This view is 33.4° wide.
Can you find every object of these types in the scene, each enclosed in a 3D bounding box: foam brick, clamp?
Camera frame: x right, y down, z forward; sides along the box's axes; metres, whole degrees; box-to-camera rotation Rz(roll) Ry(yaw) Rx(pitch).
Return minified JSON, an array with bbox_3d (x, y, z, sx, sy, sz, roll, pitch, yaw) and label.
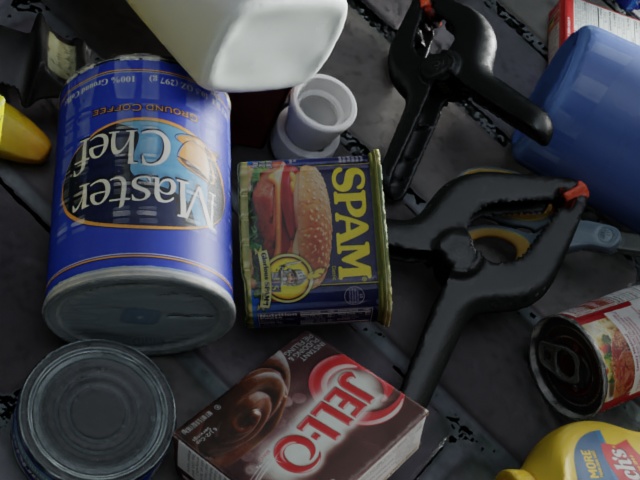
[{"bbox_3d":[-0.050,-0.105,0.686,0.051,0.078,0.053,8,58,-15],"label":"foam brick"},{"bbox_3d":[0.084,0.024,0.670,0.209,0.036,0.164,-20,73,-14],"label":"clamp"},{"bbox_3d":[0.080,-0.104,0.743,0.120,0.039,0.171,-23,49,9],"label":"clamp"}]

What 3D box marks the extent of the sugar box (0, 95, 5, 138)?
[{"bbox_3d":[-0.209,-0.032,0.526,0.093,0.176,0.048,34,58,-1],"label":"sugar box"}]

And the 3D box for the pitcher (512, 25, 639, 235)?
[{"bbox_3d":[0.265,-0.054,0.754,0.243,0.149,0.145,28,73,0],"label":"pitcher"}]

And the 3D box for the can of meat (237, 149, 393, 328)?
[{"bbox_3d":[-0.004,0.001,0.624,0.084,0.057,0.102,-3,70,-1],"label":"can of meat"}]

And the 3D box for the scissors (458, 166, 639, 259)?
[{"bbox_3d":[0.173,0.012,0.705,0.202,0.016,0.096,26,65,18],"label":"scissors"}]

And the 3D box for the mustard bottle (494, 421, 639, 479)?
[{"bbox_3d":[0.177,0.156,0.636,0.191,0.058,0.096,3,63,-19],"label":"mustard bottle"}]

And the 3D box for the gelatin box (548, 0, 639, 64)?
[{"bbox_3d":[0.224,-0.145,0.838,0.089,0.030,0.073,17,57,-12],"label":"gelatin box"}]

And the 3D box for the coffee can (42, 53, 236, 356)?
[{"bbox_3d":[-0.100,-0.018,0.603,0.102,0.103,0.140,6,60,-17],"label":"coffee can"}]

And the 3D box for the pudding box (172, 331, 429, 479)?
[{"bbox_3d":[-0.010,0.109,0.581,0.090,0.039,0.113,30,48,28],"label":"pudding box"}]

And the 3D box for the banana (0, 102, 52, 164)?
[{"bbox_3d":[-0.258,-0.069,0.616,0.197,0.037,0.069,-7,83,-22],"label":"banana"}]

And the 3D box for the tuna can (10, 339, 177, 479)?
[{"bbox_3d":[-0.121,0.097,0.573,0.086,0.034,0.086,9,60,-15],"label":"tuna can"}]

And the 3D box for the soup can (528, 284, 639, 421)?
[{"bbox_3d":[0.195,0.068,0.685,0.102,0.069,0.068,-15,68,-28],"label":"soup can"}]

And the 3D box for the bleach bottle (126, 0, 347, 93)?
[{"bbox_3d":[-0.099,-0.190,0.637,0.102,0.068,0.251,-13,53,-45],"label":"bleach bottle"}]
